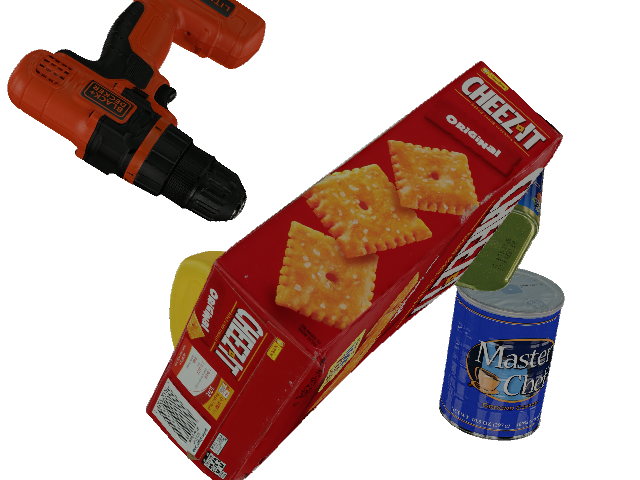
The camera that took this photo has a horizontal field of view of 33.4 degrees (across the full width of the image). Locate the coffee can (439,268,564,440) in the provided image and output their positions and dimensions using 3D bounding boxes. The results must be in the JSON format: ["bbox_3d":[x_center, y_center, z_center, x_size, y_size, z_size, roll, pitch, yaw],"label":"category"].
[{"bbox_3d":[0.176,0.109,1.046,0.103,0.140,0.103,4,23,-2],"label":"coffee can"}]

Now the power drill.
[{"bbox_3d":[-0.110,-0.116,0.793,0.184,0.187,0.057,33,-43,-6],"label":"power drill"}]

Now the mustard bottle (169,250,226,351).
[{"bbox_3d":[-0.040,0.045,0.896,0.058,0.096,0.191,12,17,36],"label":"mustard bottle"}]

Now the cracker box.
[{"bbox_3d":[0.018,0.020,0.570,0.213,0.072,0.164,-38,-13,-36],"label":"cracker box"}]

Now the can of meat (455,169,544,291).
[{"bbox_3d":[0.126,-0.023,0.776,0.057,0.084,0.102,16,-40,0],"label":"can of meat"}]
